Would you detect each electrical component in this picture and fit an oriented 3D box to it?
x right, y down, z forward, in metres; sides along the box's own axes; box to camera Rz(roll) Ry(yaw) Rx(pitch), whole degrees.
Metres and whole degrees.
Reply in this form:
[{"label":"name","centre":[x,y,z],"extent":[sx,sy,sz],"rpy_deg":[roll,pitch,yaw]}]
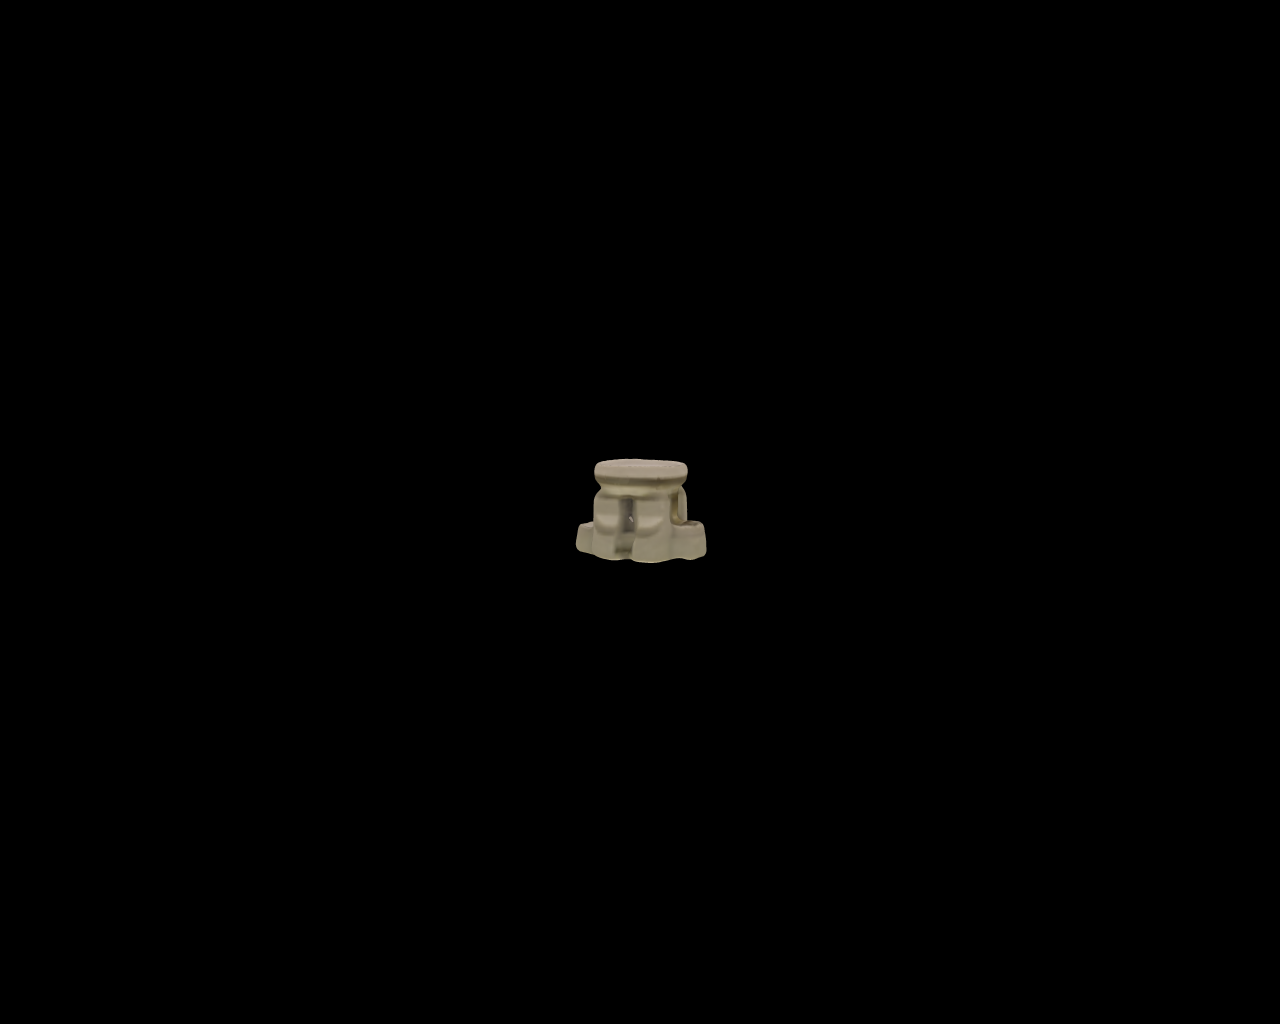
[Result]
[{"label":"electrical component","centre":[0.001,-0.003,0.650],"extent":[0.078,0.057,0.058],"rpy_deg":[3,8,22]}]
